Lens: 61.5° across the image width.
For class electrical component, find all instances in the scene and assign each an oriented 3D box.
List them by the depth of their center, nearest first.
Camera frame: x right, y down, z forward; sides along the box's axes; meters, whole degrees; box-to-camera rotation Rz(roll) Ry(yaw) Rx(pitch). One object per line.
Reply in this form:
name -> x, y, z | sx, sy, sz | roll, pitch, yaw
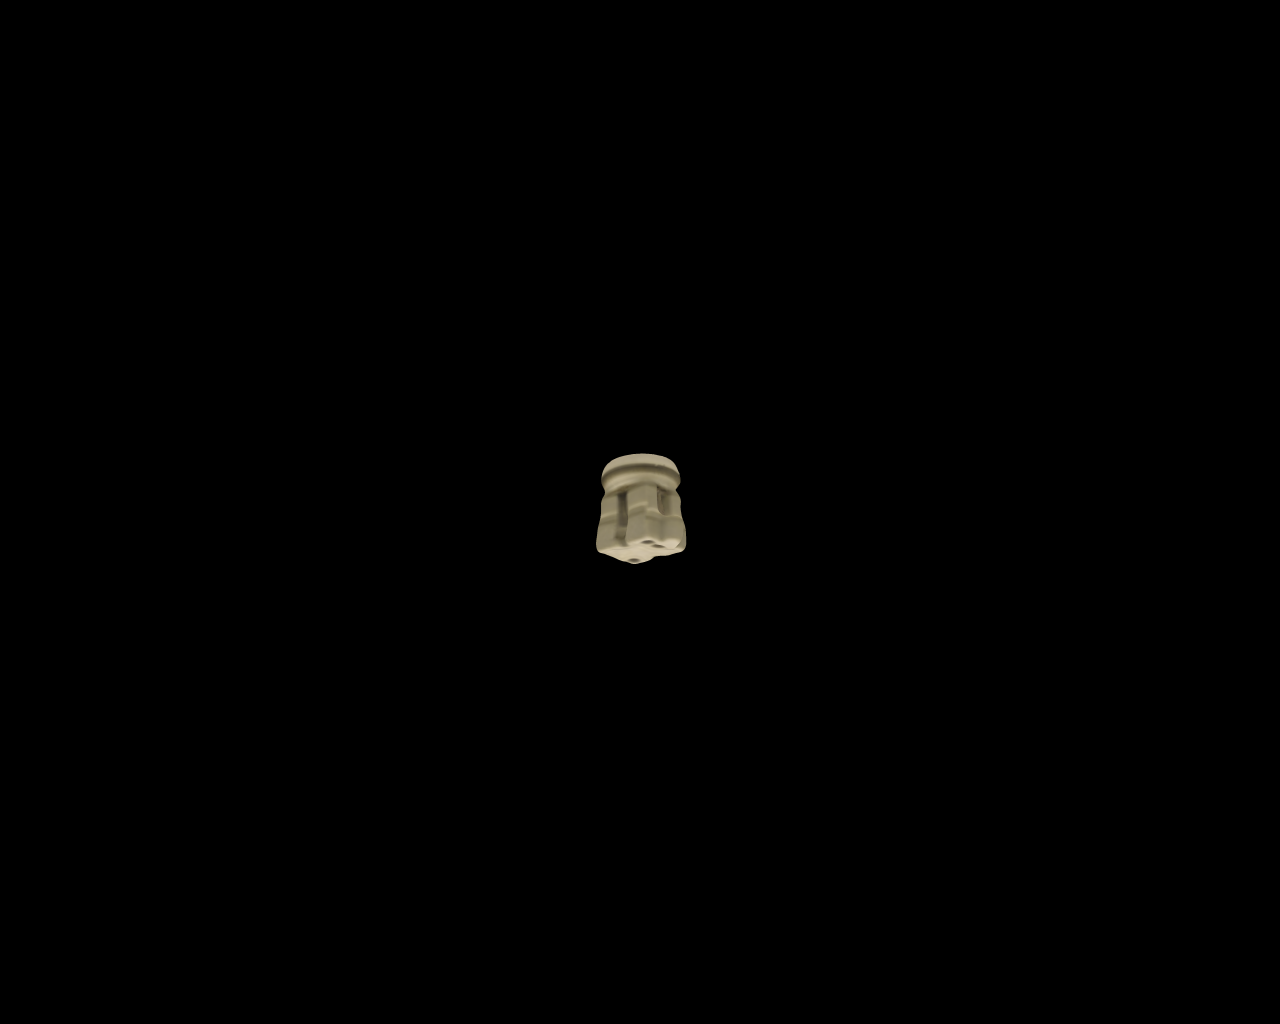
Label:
electrical component -> 0.001, -0.003, 0.650 | 0.066, 0.055, 0.048 | -17, -27, 38
